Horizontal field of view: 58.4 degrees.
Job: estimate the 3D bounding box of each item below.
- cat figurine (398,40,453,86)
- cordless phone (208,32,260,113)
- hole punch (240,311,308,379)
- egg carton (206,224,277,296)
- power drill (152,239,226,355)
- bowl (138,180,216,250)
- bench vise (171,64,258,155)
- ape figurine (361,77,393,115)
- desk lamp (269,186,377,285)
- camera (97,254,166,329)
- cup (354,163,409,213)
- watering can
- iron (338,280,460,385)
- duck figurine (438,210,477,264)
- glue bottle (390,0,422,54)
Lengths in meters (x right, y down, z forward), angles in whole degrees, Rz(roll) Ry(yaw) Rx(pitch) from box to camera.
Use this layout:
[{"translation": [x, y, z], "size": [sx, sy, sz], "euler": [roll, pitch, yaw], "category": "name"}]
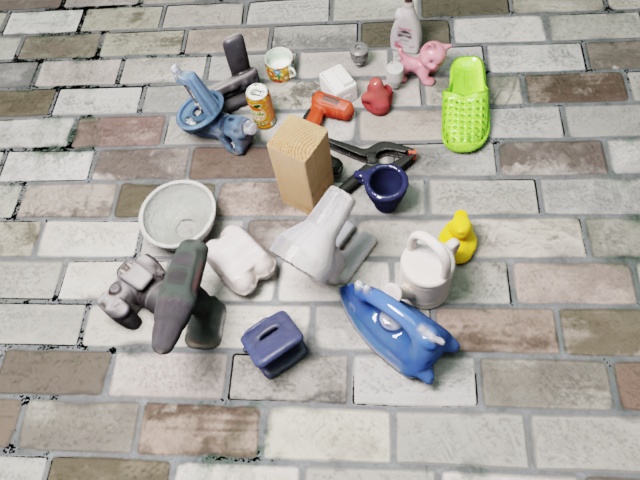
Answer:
[{"translation": [0.244, -0.431, 1.353], "size": [0.127, 0.118, 0.067], "euler": [8, 63, 10], "category": "cat figurine"}, {"translation": [-0.223, -0.399, 1.346], "size": [0.148, 0.185, 0.094], "euler": [-31, 63, -11], "category": "cordless phone"}, {"translation": [-0.091, 0.190, 1.073], "size": [0.109, 0.091, 0.101], "euler": [-33, 64, -12], "category": "hole punch"}, {"translation": [-0.166, 0.040, 1.172], "size": [0.107, 0.069, 0.150], "euler": [-41, 66, -15], "category": "egg carton"}, {"translation": [-0.239, 0.126, 1.055], "size": [0.075, 0.209, 0.229], "euler": [0, 62, 7], "category": "power drill"}, {"translation": [-0.295, -0.043, 1.227], "size": [0.167, 0.075, 0.167], "euler": [-2, 62, 5], "category": "bowl"}, {"translation": [-0.237, -0.300, 1.275], "size": [0.207, 0.220, 0.121], "euler": [4, 63, 8], "category": "bench vise"}, {"translation": [0.133, -0.342, 1.332], "size": [0.078, 0.092, 0.076], "euler": [-8, 61, 2], "category": "ape figurine"}, {"translation": [0.010, 0.004, 1.091], "size": [0.117, 0.214, 0.203], "euler": [30, 69, 20], "category": "desk lamp"}, {"translation": [-0.345, 0.112, 1.135], "size": [0.136, 0.101, 0.143], "euler": [30, 69, 20], "category": "camera"}, {"translation": [0.126, -0.103, 1.204], "size": [0.117, 0.095, 0.092], "euler": [19, 66, 16], "category": "cup"}, {"translation": [0.194, 0.054, 1.057], "size": [0.100, 0.194, 0.173], "euler": [22, 67, 17], "category": "watering can"}, {"translation": [0.128, 0.140, 1.048], "size": [0.257, 0.141, 0.119], "euler": [36, 71, 22], "category": "iron"}, {"translation": [0.278, -0.010, 1.144], "size": [0.077, 0.086, 0.104], "euler": [7, 63, 10], "category": "duck figurine"}, {"translation": [0.209, -0.526, 1.376], "size": [0.078, 0.173, 0.037], "euler": [12, 64, 13], "category": "glue bottle"}]
